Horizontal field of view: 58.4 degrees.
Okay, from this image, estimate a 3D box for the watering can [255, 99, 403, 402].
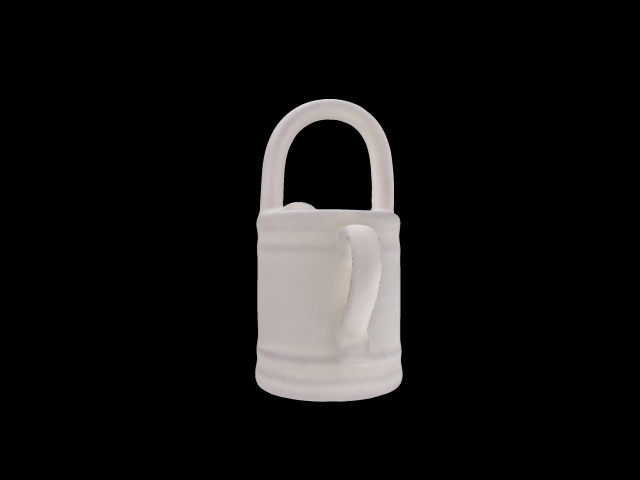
[{"bbox_3d":[0.002,0.001,0.399,0.101,0.194,0.172,0,0,-38],"label":"watering can"}]
